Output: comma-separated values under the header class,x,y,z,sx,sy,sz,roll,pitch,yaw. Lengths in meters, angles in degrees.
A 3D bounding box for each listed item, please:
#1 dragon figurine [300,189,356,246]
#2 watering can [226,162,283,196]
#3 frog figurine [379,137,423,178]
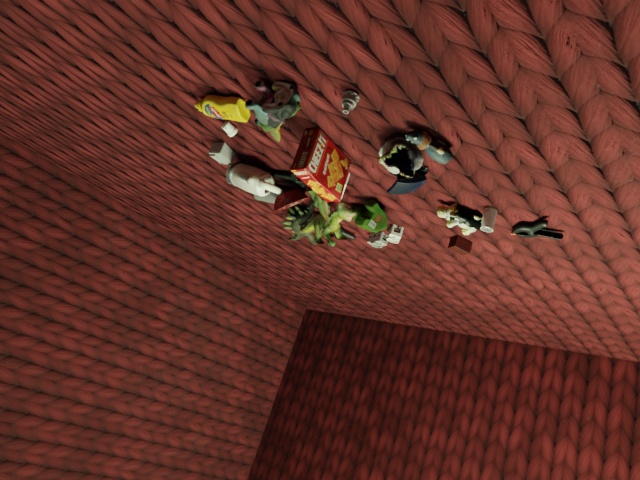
class,x,y,z,sx,sy,sz,roll,pitch,yaw
dragon figurine,0.007,-0.108,2.144,0.412,0.123,0.239,14,120,51
watering can,-0.274,-0.241,2.025,0.225,0.104,0.346,23,-177,19
frog figurine,0.251,-0.260,1.600,0.137,0.121,0.161,8,-165,8
